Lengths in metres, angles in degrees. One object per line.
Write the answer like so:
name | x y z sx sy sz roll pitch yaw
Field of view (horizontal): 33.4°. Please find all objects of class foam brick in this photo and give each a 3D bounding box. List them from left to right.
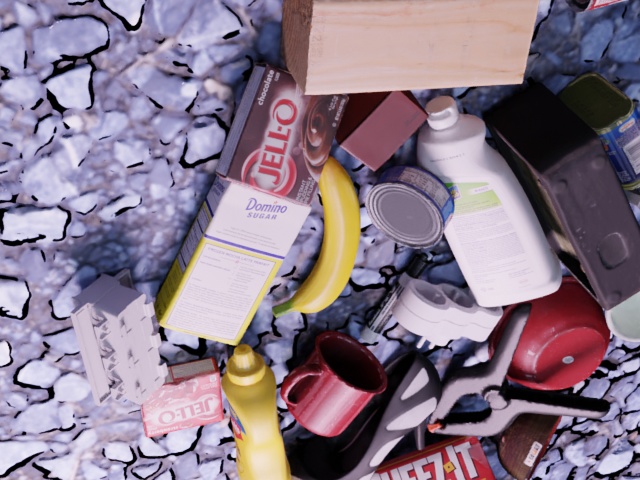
foam brick | 0.054 -0.116 1.018 0.078 0.051 0.053 -45 126 13

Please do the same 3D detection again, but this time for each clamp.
clamp | 0.205 0.166 1.234 0.210 0.036 0.164 -25 106 30

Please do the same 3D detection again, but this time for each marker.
marker | 0.083 0.063 1.170 0.020 0.020 0.121 20 114 -30

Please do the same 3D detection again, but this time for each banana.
banana | 0.008 0.005 1.091 0.069 0.037 0.198 0 123 -28

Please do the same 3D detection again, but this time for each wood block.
wood block | 0.076 -0.191 0.950 0.205 0.091 0.090 -5 125 -16

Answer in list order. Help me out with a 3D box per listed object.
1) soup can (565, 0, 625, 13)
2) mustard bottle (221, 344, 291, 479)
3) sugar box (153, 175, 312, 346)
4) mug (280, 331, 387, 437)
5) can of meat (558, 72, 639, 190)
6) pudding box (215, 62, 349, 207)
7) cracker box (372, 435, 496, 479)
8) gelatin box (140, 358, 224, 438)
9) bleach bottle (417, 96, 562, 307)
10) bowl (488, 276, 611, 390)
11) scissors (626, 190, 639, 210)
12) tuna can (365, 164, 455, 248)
soup can | 0.283 -0.255 0.993 0.102 0.068 0.068 -14 126 -10
mustard bottle | -0.071 0.190 1.154 0.058 0.096 0.191 -13 126 -10
sugar box | -0.089 0.017 1.064 0.093 0.048 0.176 17 112 -29
mug | 0.005 0.159 1.161 0.117 0.093 0.082 7 127 -46
can of meat | 0.291 -0.111 1.074 0.057 0.102 0.084 -36 125 5
pudding box | -0.036 -0.097 0.988 0.089 0.039 0.113 18 93 -29
cracker box | 0.148 0.355 1.272 0.164 0.214 0.072 -19 163 -7
gelatin box | -0.151 0.171 1.155 0.089 0.030 0.073 -10 126 -12
bleach bottle | 0.168 -0.042 1.094 0.103 0.068 0.250 -15 128 16
bowl | 0.283 0.124 1.259 0.162 0.055 0.162 -9 125 -13
scissors | 0.385 -0.051 1.201 0.096 0.016 0.201 -43 126 10
tuna can | 0.090 -0.034 1.067 0.033 0.086 0.086 -55 138 -36
